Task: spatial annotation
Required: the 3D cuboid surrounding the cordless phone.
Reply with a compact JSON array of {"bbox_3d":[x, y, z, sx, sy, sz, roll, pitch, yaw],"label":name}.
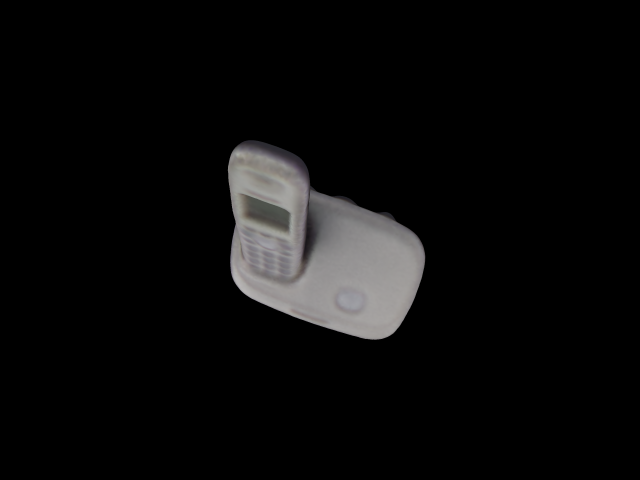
[{"bbox_3d":[0.004,0.001,0.400,0.147,0.185,0.094,16,75,5],"label":"cordless phone"}]
